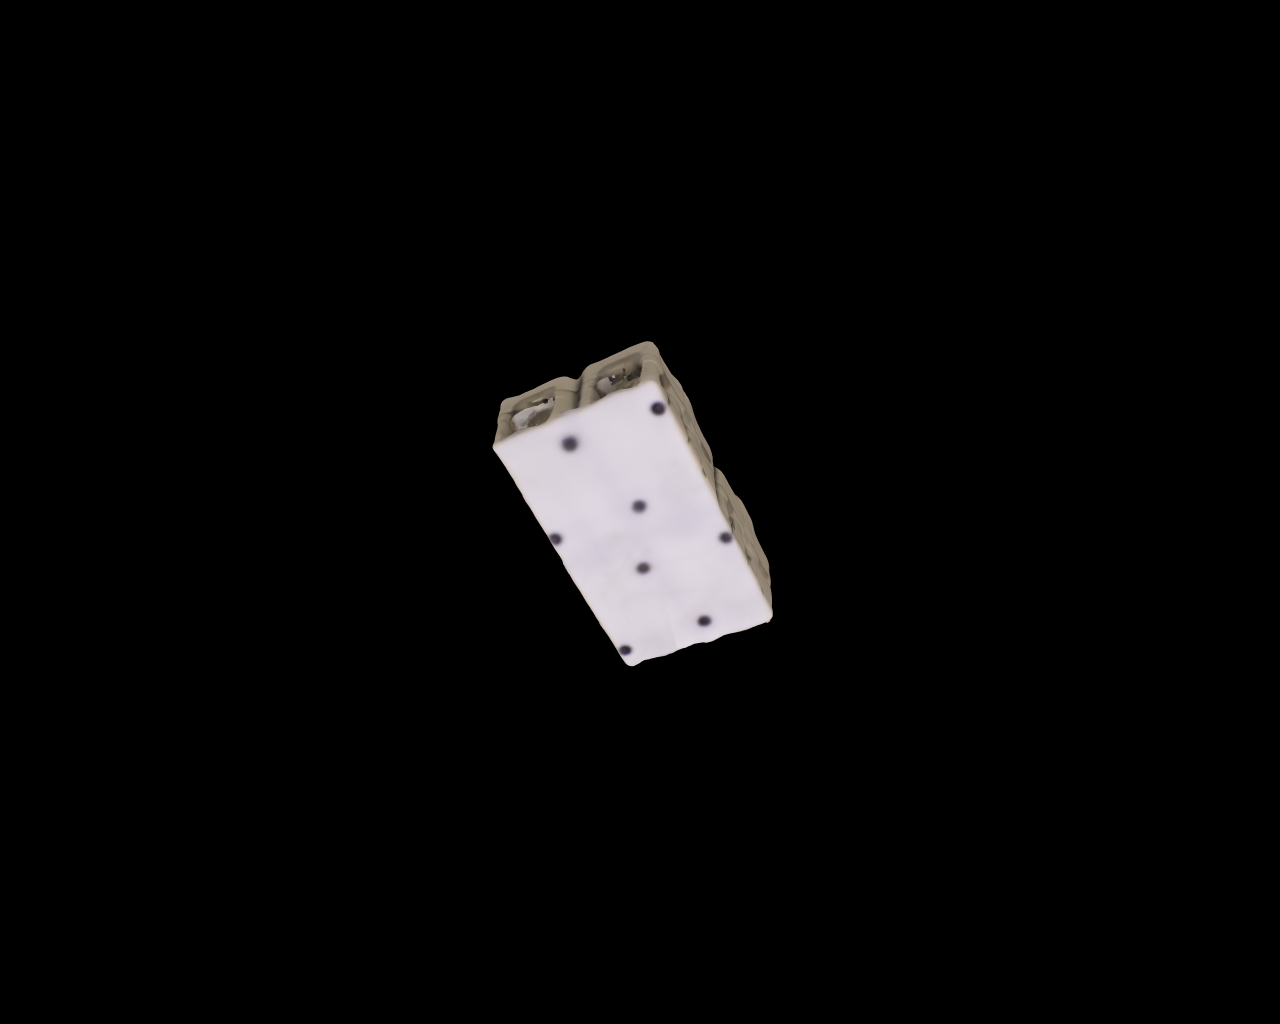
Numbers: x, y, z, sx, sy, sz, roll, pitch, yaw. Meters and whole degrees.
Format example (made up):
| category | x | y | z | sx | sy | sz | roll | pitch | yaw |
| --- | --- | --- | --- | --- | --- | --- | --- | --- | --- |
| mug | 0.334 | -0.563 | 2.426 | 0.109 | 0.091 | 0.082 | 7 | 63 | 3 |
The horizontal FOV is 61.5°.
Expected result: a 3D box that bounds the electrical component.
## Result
| category | x | y | z | sx | sy | sz | roll | pitch | yaw |
| --- | --- | --- | --- | --- | --- | --- | --- | --- | --- |
| electrical component | 0.001 | -0.003 | 0.650 | 0.105 | 0.186 | 0.060 | -21 | 32 | 14 |
